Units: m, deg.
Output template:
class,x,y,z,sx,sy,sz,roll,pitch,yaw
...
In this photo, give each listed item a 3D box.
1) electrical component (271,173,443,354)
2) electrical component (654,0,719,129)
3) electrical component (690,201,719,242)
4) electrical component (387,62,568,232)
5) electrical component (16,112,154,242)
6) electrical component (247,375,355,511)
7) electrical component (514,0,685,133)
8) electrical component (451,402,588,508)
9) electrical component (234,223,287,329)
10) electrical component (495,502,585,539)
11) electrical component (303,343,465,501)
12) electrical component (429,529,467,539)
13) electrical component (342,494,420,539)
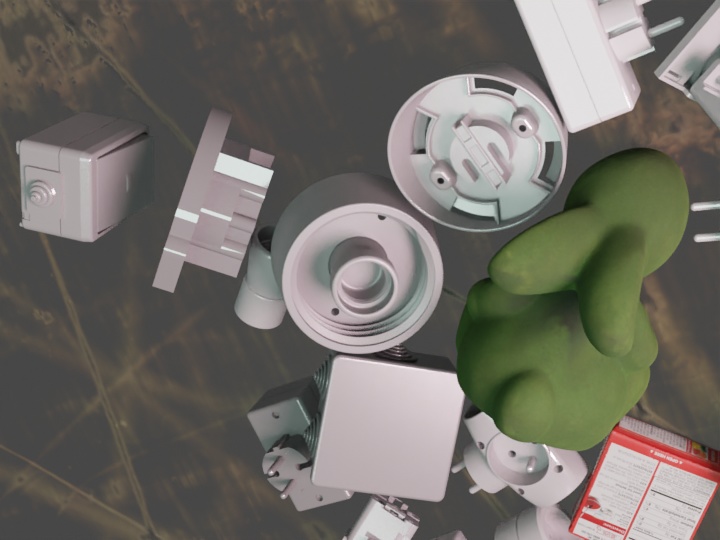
class,x,y,z,sx,sy,sz,roll,pitch,yaw
electrical component,0.000,0.000,0.664,0.108,0.060,0.108,-2,112,-6
electrical component,0.222,-0.124,0.543,0.079,0.063,0.121,17,125,-32
electrical component,0.226,-0.029,0.599,0.079,0.043,0.077,-4,109,23
electrical component,0.071,-0.071,0.620,0.099,0.064,0.099,7,115,16
electrical component,-0.181,-0.060,0.712,0.061,0.096,0.061,12,115,14
electrical component,-0.043,0.130,0.749,0.047,0.075,0.083,-20,103,27
electrical component,0.137,-0.131,0.589,0.076,0.047,0.083,-20,103,25
electrical component,0.095,0.122,0.710,0.079,0.044,0.077,-38,94,29
electrical component,-0.061,0.007,0.726,0.044,0.044,0.065,28,123,8
electrical component,0.137,0.228,0.733,0.074,0.052,0.138,-37,95,29
electrical component,0.016,0.097,0.704,0.100,0.048,0.099,9,100,-8
electrical component,0.044,0.231,0.763,0.077,0.065,0.047,-28,99,28
electrical component,0.010,0.191,0.756,0.042,0.081,0.063,31,90,5
